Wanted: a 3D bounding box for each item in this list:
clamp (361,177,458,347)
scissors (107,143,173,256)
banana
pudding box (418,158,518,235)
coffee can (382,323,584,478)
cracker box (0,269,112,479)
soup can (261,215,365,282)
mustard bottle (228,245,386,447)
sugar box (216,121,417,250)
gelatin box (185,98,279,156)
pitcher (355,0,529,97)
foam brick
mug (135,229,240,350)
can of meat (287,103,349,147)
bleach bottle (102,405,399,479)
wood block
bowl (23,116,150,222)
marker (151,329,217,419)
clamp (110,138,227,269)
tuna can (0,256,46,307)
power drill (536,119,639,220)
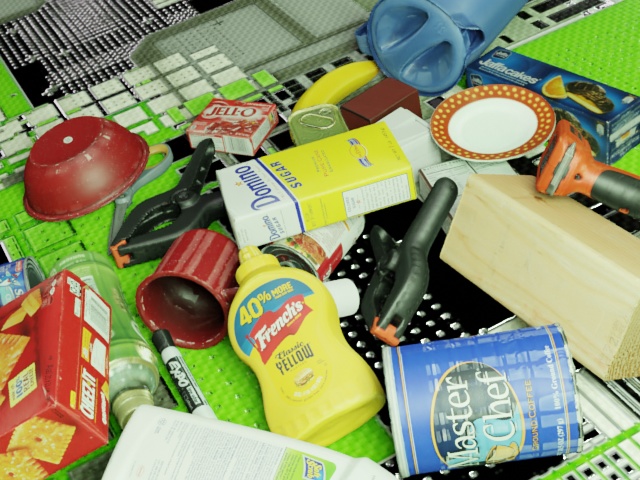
[{"bbox_3d":[0.070,0.027,1.002,0.039,0.120,0.171,32,57,-13],"label":"clamp"},{"bbox_3d":[-0.205,-0.055,1.212,0.096,0.016,0.202,-18,39,-5],"label":"scissors"},{"bbox_3d":[0.010,-0.160,1.271,0.070,0.037,0.197,20,47,9],"label":"banana"},{"bbox_3d":[0.160,-0.042,1.081,0.090,0.039,0.113,-17,37,-6],"label":"pudding box"},{"bbox_3d":[0.125,0.125,0.834,0.140,0.103,0.103,-9,39,4],"label":"coffee can"},{"bbox_3d":[-0.278,0.139,0.891,0.214,0.072,0.164,-30,37,14],"label":"cracker box"},{"bbox_3d":[-0.007,0.001,1.048,0.069,0.068,0.102,13,44,28],"label":"soup can"},{"bbox_3d":[-0.026,0.081,0.914,0.096,0.058,0.192,-33,58,7],"label":"mustard bottle"},{"bbox_3d":[-0.006,-0.054,1.023,0.176,0.048,0.093,-15,37,-6],"label":"sugar box"},{"bbox_3d":[-0.105,-0.137,1.274,0.089,0.030,0.073,9,43,23],"label":"gelatin box"},{"bbox_3d":[0.164,-0.290,1.320,0.149,0.145,0.242,39,51,7],"label":"pitcher"},{"bbox_3d":[0.071,-0.141,1.214,0.078,0.053,0.051,-33,43,-25],"label":"foam brick"},{"bbox_3d":[-0.106,0.041,1.006,0.117,0.093,0.081,-12,31,26],"label":"mug"},{"bbox_3d":[0.007,-0.082,1.134,0.057,0.084,0.102,-16,39,-4],"label":"can of meat"},{"bbox_3d":[-0.039,0.200,0.818,0.251,0.068,0.102,10,59,19],"label":"bleach bottle"},{"bbox_3d":[0.212,0.025,0.919,0.090,0.090,0.206,-1,28,-37],"label":"wood block"},{"bbox_3d":[-0.281,-0.094,1.231,0.162,0.055,0.162,-14,39,12],"label":"bowl"},{"bbox_3d":[-0.124,0.123,0.958,0.020,0.020,0.121,-24,48,-15],"label":"marker"},{"bbox_3d":[-0.132,-0.034,1.149,0.165,0.036,0.209,18,48,36],"label":"clamp"},{"bbox_3d":[-0.285,0.061,1.037,0.033,0.086,0.086,-16,39,-3],"label":"tuna can"},{"bbox_3d":[0.290,-0.045,0.955,0.188,0.057,0.184,23,19,6],"label":"power drill"}]
